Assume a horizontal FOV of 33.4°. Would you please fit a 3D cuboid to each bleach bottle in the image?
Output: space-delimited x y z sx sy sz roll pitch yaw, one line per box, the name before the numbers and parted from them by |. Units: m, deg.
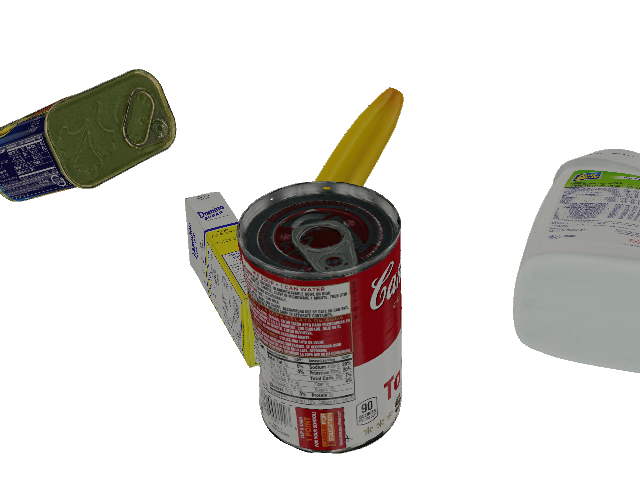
bleach bottle | 0.188 -0.006 0.673 0.103 0.068 0.250 8 24 17

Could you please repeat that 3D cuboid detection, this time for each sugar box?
sugar box | -0.087 0.035 1.073 0.048 0.093 0.176 -14 41 -17

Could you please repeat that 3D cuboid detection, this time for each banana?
banana | 0.014 -0.040 0.882 0.037 0.197 0.070 35 -26 -13

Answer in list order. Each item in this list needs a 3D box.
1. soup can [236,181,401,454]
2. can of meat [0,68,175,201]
soup can | 0.002 0.035 0.466 0.068 0.102 0.068 -3 35 2
can of meat | -0.162 -0.068 0.712 0.084 0.057 0.101 -9 19 42
